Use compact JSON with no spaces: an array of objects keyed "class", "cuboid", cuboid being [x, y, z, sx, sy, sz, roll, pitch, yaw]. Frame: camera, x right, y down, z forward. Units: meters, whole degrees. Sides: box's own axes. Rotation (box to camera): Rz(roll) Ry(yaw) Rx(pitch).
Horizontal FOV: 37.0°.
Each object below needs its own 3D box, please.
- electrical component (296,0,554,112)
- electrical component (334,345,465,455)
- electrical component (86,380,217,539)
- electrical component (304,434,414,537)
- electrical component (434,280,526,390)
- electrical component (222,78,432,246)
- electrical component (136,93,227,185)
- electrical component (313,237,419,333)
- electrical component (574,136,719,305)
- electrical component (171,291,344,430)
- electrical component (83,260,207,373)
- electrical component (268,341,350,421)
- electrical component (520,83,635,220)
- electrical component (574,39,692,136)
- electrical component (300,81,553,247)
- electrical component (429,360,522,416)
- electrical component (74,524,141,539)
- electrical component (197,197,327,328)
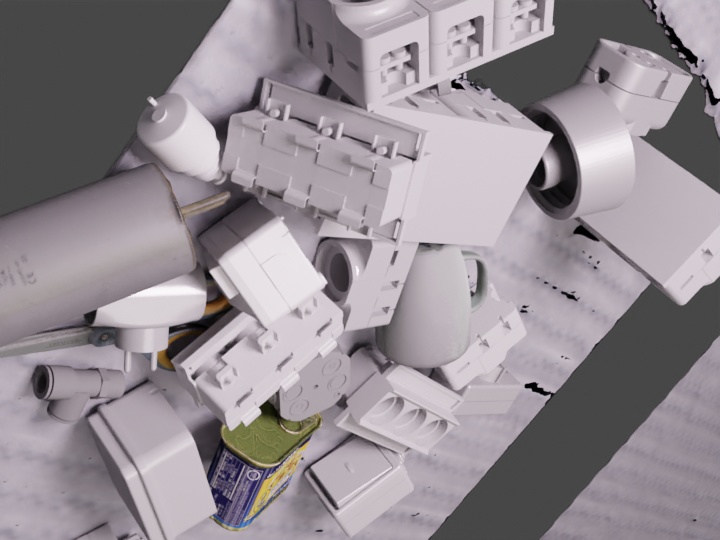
[{"class":"electrical component","cuboid":[0.043,-0.176,0.706,0.150,0.089,0.061,-26,138,-20]},{"class":"electrical component","cuboid":[0.031,0.119,0.986,0.079,0.063,0.121,-45,141,10]},{"class":"electrical component","cuboid":[-0.163,0.153,0.843,0.057,0.078,0.113,-29,139,-21]},{"class":"electrical component","cuboid":[0.004,0.198,1.038,0.096,0.061,0.061,-36,141,-9]},{"class":"electrical component","cuboid":[0.105,0.063,1.010,0.089,0.050,0.055,-39,141,-5]},{"class":"electrical component","cuboid":[-0.024,-0.070,0.705,0.063,0.121,0.078,-29,136,-60]},{"class":"electrical component","cuboid":[-0.112,-0.081,0.701,0.040,0.040,0.078,-42,142,0]},{"class":"electrical component","cuboid":[0.000,0.000,0.862,0.056,0.050,0.089,-8,130,-37]},{"class":"electrical component","cuboid":[0.257,-0.050,0.954,0.089,0.150,0.062,-48,140,7]},{"class":"electrical component","cuboid":[-0.074,0.059,0.819,0.121,0.063,0.078,-41,159,-19]},{"class":"electrical component","cuboid":[-0.151,0.033,0.747,0.077,0.044,0.079,-2,103,-30]},{"class":"electrical component","cuboid":[-0.049,0.081,0.895,0.080,0.051,0.080,-23,137,-23]},{"class":"electrical component","cuboid":[0.167,-0.092,0.878,0.060,0.108,0.108,-19,136,-18]},{"class":"electrical component","cuboid":[0.228,-0.153,0.910,0.095,0.054,0.059,-1,125,-44]},{"class":"electrical component","cuboid":[0.044,-0.082,0.817,0.186,0.060,0.105,2,123,-41]},{"class":"electrical component","cuboid":[0.121,0.100,1.060,0.083,0.047,0.075,5,121,-43]},{"class":"electrical component","cuboid":[-0.202,0.252,0.924,0.077,0.047,0.065,-24,138,-22]},{"class":"electrical component","cuboid":[-0.076,-0.006,0.764,0.061,0.096,0.061,-36,112,-8]}]
